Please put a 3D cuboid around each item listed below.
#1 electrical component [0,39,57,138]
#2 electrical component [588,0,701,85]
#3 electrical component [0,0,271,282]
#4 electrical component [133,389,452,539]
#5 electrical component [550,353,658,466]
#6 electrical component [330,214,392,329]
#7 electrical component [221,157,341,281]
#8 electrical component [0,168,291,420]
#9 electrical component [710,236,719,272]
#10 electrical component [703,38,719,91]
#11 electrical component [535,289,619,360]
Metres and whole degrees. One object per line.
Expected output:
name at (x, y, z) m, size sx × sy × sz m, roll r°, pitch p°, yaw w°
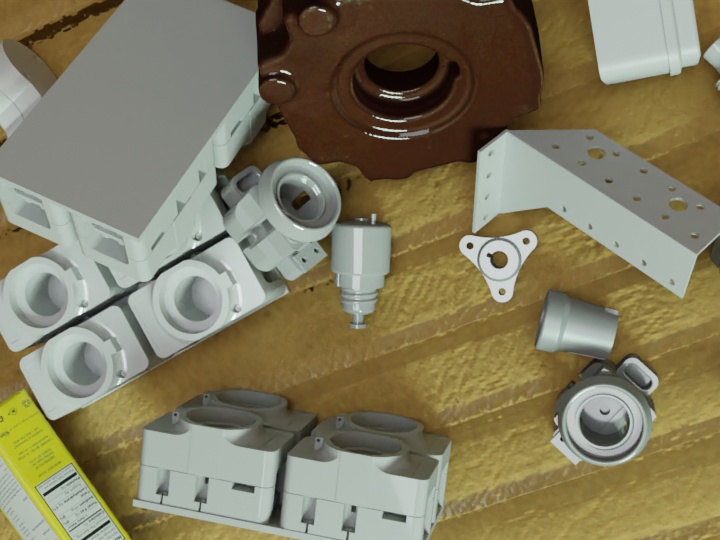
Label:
electrical component at (-0.205, -0.108, 0.755) m, size 0.074 × 0.052 × 0.138 m, roll -39°, pitch 86°, yaw 14°
electrical component at (0.167, -0.172, 0.647) m, size 0.057 × 0.078 × 0.113 m, roll -9°, pitch 94°, yaw 17°
electrical component at (-0.135, -0.093, 0.687) m, size 0.105 × 0.060 × 0.186 m, roll 24°, pitch 60°, yaw 10°
electrical component at (-0.040, 0.129, 0.714) m, size 0.186 × 0.105 × 0.060 m, roll 8°, pitch 98°, yaw 12°
electrical component at (0.157, 0.092, 0.689) m, size 0.058 × 0.057 × 0.078 m, roll 43°, pitch 103°, yaw 6°
electrical component at (0.000, 0.000, 0.724) m, size 0.040 × 0.040 × 0.078 m, roll 4°, pitch 97°, yaw 13°
electrical component at (-0.048, -0.038, 0.701) m, size 0.078 × 0.058 × 0.057 m, roll 52°, pitch 141°, yaw -2°
electrical component at (-0.160, 0.016, 0.754) m, size 0.186 × 0.060 × 0.105 m, roll -29°, pitch 89°, yaw 14°
electrical component at (0.248, -0.013, 0.636) m, size 0.062 × 0.096 × 0.061 m, roll 21°, pitch 100°, yaw 10°
electrical component at (0.238, -0.116, 0.655) m, size 0.048 × 0.048 × 0.062 m, roll -46°, pitch 78°, yaw 14°
electrical component at (0.140, 0.037, 0.696) m, size 0.046 × 0.040 × 0.040 m, roll 13°, pitch 99°, yaw 6°
